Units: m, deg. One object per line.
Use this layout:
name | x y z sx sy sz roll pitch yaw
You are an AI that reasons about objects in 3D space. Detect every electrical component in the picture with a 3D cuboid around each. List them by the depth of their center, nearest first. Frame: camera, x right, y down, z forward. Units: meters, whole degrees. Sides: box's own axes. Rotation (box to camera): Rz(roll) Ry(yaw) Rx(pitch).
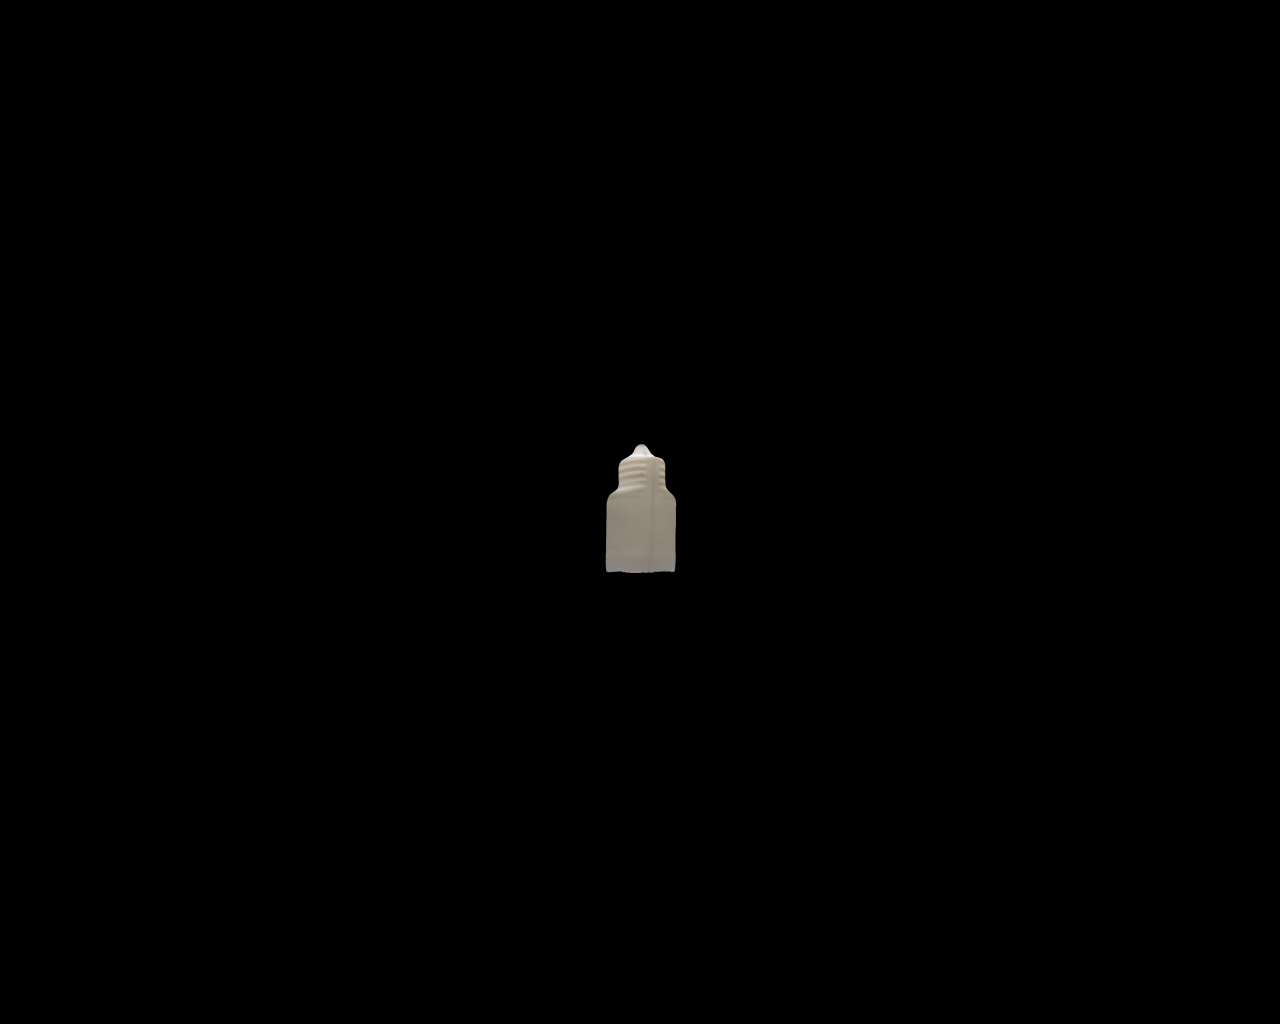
electrical component | 0.001 -0.003 0.650 0.043 0.081 0.043 0 -3 0
